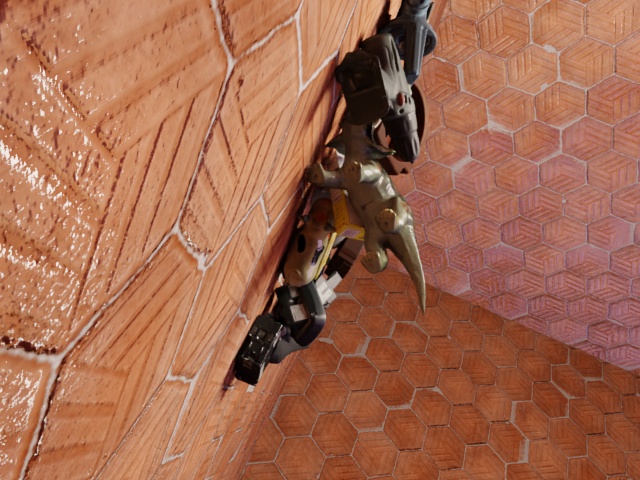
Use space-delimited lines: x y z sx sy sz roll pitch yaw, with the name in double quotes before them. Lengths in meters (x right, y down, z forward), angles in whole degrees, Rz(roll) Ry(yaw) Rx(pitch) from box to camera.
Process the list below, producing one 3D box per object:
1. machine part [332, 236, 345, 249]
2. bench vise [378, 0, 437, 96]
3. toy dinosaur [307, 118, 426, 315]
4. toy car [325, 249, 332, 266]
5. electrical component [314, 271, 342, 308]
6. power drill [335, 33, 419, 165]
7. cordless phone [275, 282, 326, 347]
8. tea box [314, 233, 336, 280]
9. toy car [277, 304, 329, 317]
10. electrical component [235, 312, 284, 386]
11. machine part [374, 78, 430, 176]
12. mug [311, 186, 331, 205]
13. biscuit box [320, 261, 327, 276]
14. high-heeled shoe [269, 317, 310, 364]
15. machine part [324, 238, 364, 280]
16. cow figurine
"machine part" 0.057 -0.056 1.372 0.243 0.079 0.079 -51 -175 36
"bench vise" 0.178 -0.393 1.023 0.223 0.129 0.240 147 -48 -67
"toy dinosaur" 0.110 -0.067 0.987 0.131 0.404 0.192 -26 180 37
"toy car" 0.028 -0.011 1.608 0.089 0.053 0.202 -94 -158 -79
"electrical component" 0.001 0.122 1.303 0.048 0.074 0.119 -19 -157 46
"power drill" 0.109 -0.233 0.899 0.207 0.086 0.231 -25 102 -58
"cordless phone" -0.034 0.188 1.200 0.184 0.089 0.147 81 -10 -45
"tea box" -0.003 -0.004 1.273 0.098 0.068 0.169 -55 166 -65
"toy car" -0.045 0.135 1.360 0.161 0.109 0.102 -25 116 -59
"electrical component" -0.124 0.220 1.114 0.114 0.058 0.134 110 6 -52
"machine part" 0.152 -0.257 1.169 0.200 0.087 0.201 52 57 -45
"mug" 0.043 -0.092 1.151 0.109 0.107 0.081 93 20 -79
"biscuit box" -0.032 0.121 1.532 0.202 0.063 0.059 106 8 -56
"high-heeled shoe" -0.119 0.239 1.321 0.249 0.145 0.086 -158 -113 -70
"machine part" 0.073 0.031 1.457 0.179 0.056 0.179 -59 -178 3
"cow figurine" -0.021 0.005 1.097 0.127 0.085 0.194 -69 -177 -80
